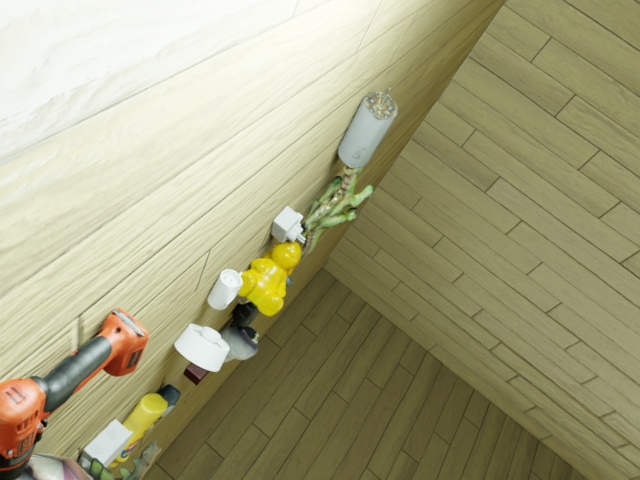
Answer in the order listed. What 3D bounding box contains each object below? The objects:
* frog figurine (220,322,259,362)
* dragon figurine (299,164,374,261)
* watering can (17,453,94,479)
[{"bbox_3d":[-0.270,0.328,1.560,0.159,0.125,0.135,-44,142,5],"label":"frog figurine"},{"bbox_3d":[0.004,-0.066,1.321,0.405,0.123,0.244,-56,167,20],"label":"dragon figurine"},{"bbox_3d":[-0.404,0.393,0.659,0.228,0.104,0.341,-61,180,-24],"label":"watering can"}]
